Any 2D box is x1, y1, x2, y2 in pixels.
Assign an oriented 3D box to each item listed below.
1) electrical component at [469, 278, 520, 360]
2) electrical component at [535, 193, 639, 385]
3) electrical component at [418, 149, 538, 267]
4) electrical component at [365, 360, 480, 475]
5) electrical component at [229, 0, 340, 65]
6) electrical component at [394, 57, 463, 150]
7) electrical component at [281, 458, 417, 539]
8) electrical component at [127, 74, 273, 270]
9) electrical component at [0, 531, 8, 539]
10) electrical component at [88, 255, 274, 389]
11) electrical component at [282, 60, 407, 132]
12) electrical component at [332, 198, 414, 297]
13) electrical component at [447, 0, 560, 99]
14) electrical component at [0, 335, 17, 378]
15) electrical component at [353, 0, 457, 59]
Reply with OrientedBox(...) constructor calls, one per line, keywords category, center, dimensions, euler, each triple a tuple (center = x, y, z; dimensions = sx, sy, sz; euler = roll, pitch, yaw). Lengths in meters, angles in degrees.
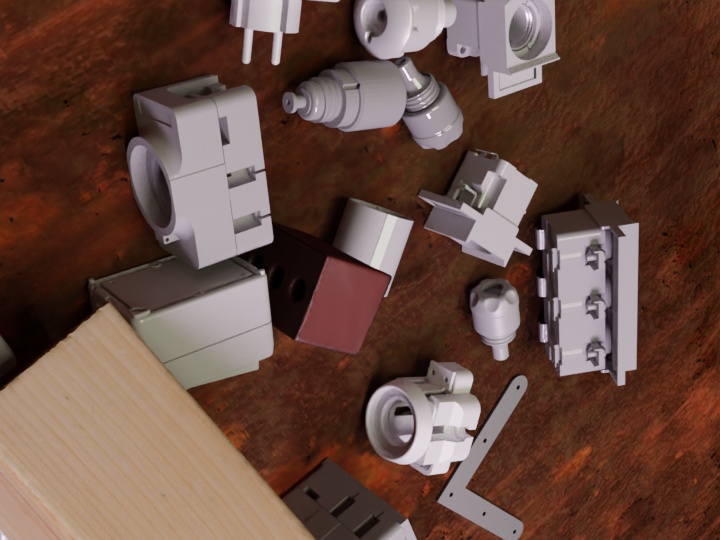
OrientedBox(category="electrical component", center=(0.099, 0.038, 0.776), dimensions=(0.035, 0.035, 0.061), euler=(-30, 127, -26))
OrientedBox(category="electrical component", center=(0.168, 0.016, 0.798), dimensions=(0.063, 0.078, 0.121), euler=(-9, 117, -4))
OrientedBox(category="electrical component", center=(0.084, -0.043, 0.725), dimensions=(0.081, 0.042, 0.063), euler=(28, 86, -43))
OrientedBox(category="electrical component", center=(0.041, 0.103, 0.742), dimensions=(0.057, 0.058, 0.078), euler=(3, 106, -43))
OrientedBox(category="electrical component", center=(-0.049, -0.147, 0.571), dimensions=(0.066, 0.047, 0.076), euler=(-6, 112, -37))
OrientedBox(category="electrical component", center=(0.039, -0.106, 0.668), dimensions=(0.035, 0.035, 0.061), euler=(-46, 128, -14))
OrientedBox(category="electrical component", center=(0.003, 0.216, 0.736), dimensions=(0.062, 0.089, 0.150), euler=(-37, 127, -21))
OrientedBox(category="electrical component", center=(-0.088, -0.052, 0.578), dimensions=(0.056, 0.050, 0.089), euler=(-22, 121, -31))
OrientedBox(category="electrical component", center=(-0.184, 0.131, 0.584), dimensions=(0.081, 0.042, 0.063), euler=(-13, 119, -34))
OrientedBox(category="electrical component", center=(-0.103, 0.032, 0.593), dimensions=(0.096, 0.062, 0.061), euler=(-20, 120, -31))
OrientedBox(category="electrical component", center=(-0.009, -0.101, 0.627), dimensions=(0.078, 0.040, 0.040), euler=(-12, 115, -35))
OrientedBox(category="electrical component", center=(0.000, 0.000, 0.674), dimensions=(0.043, 0.043, 0.081), euler=(13, 100, -41))
OrientedBox(category="electrical component", center=(0.086, -0.152, 0.666), dimensions=(0.042, 0.064, 0.081), euler=(-23, 121, -31))
OrientedBox(category="electrical component", center=(-0.211, 0.038, 0.509), dimensions=(0.096, 0.062, 0.061), euler=(-39, 128, -20))
OrientedBox(category="electrical component", center=(0.030, -0.151, 0.637), dimensions=(0.062, 0.048, 0.048), euler=(-16, 117, -41))
